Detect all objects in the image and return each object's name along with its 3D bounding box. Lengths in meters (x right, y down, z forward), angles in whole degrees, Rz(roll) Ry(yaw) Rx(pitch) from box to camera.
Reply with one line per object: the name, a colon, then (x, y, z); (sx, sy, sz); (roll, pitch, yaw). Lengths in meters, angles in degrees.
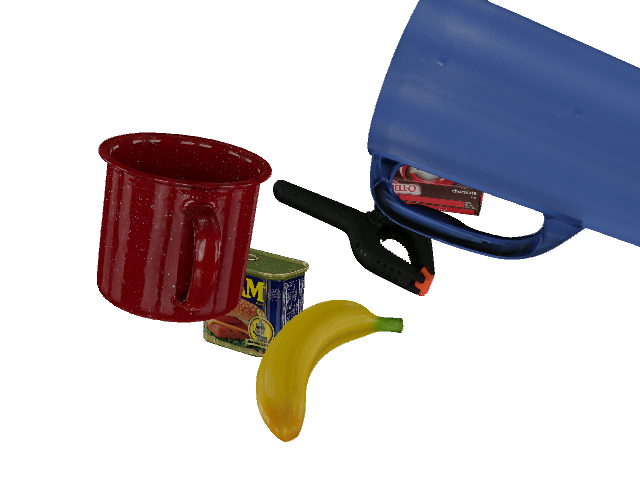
mug: (-0.074, -0.003, 0.573); (0.093, 0.081, 0.117); (1, 21, -23)
can of meat: (-0.063, 0.057, 0.992); (0.102, 0.084, 0.057); (13, 18, 35)
banana: (-0.005, 0.085, 0.792); (0.070, 0.037, 0.197); (10, 25, 25)
pitcher: (0.159, -0.069, 0.746); (0.243, 0.149, 0.144); (24, 48, 9)
clamp: (0.052, -0.018, 1.211); (0.164, 0.210, 0.036); (-14, -38, -24)
pudding box: (0.110, -0.074, 1.004); (0.090, 0.039, 0.113); (7, 39, 6)
